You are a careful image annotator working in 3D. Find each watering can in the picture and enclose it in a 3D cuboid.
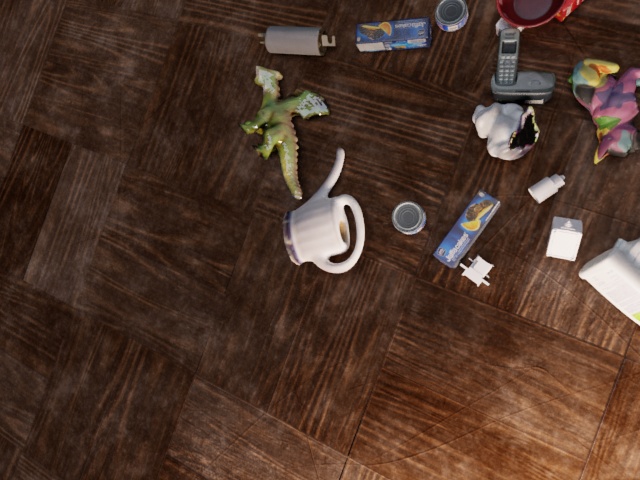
[{"bbox_3d":[0.004,-0.070,1.391,0.223,0.102,0.354,-16,66,18],"label":"watering can"}]

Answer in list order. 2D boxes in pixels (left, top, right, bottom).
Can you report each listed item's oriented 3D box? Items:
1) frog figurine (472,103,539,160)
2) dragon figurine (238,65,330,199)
[{"bbox_3d":[0.448,-0.271,1.271,0.161,0.122,0.136,29,106,56],"label":"frog figurine"},{"bbox_3d":[-0.084,-0.329,1.452,0.242,0.121,0.415,-38,73,3],"label":"dragon figurine"}]
